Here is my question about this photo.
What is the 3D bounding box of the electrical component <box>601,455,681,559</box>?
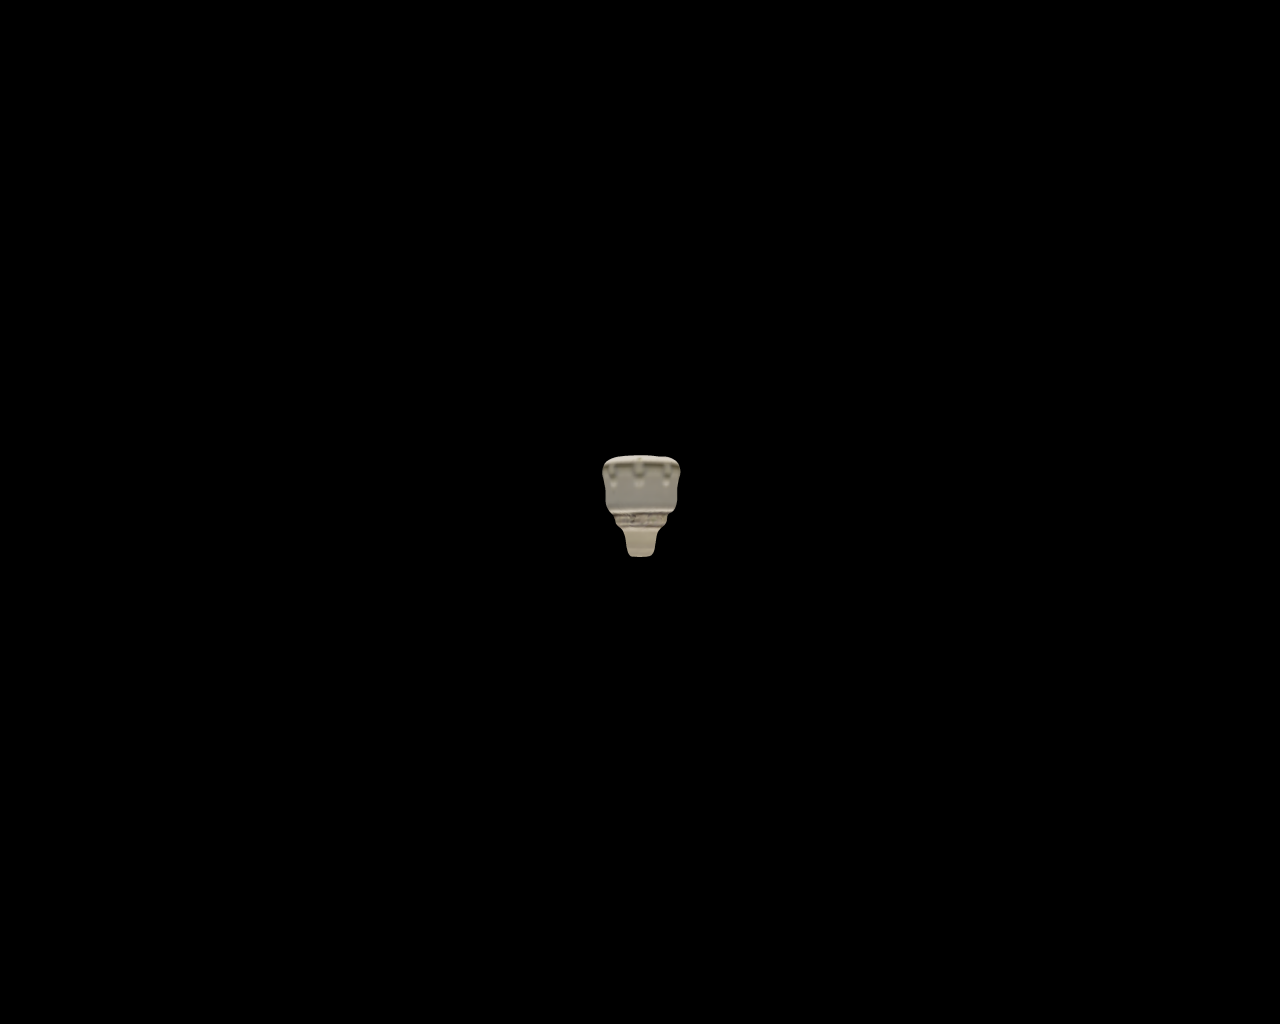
[{"bbox_3d":[0.001,-0.003,0.650,0.048,0.062,0.048,0,-3,0],"label":"electrical component"}]
